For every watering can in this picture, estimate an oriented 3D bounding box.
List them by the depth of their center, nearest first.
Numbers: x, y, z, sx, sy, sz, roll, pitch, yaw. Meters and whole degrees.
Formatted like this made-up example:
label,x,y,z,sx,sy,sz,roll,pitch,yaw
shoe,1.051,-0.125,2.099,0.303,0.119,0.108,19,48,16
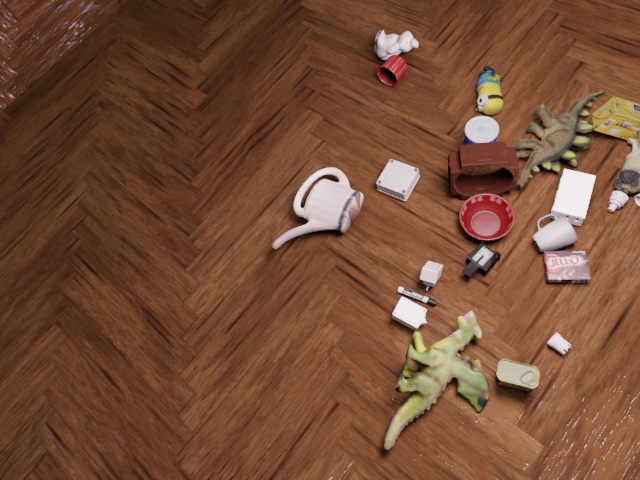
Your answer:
label,x,y,z,sx,sy,sz,roll,pitch,yaw
watering can,0.005,-0.085,1.682,0.225,0.102,0.353,21,69,21

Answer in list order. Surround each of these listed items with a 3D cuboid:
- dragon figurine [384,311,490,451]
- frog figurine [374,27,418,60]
label,x,y,z,sx,sy,sz,roll,pitch,yaw
dragon figurine,0.332,0.382,1.374,0.243,0.120,0.415,15,76,11
frog figurine,0.290,-0.733,1.947,0.160,0.120,0.139,18,24,10
